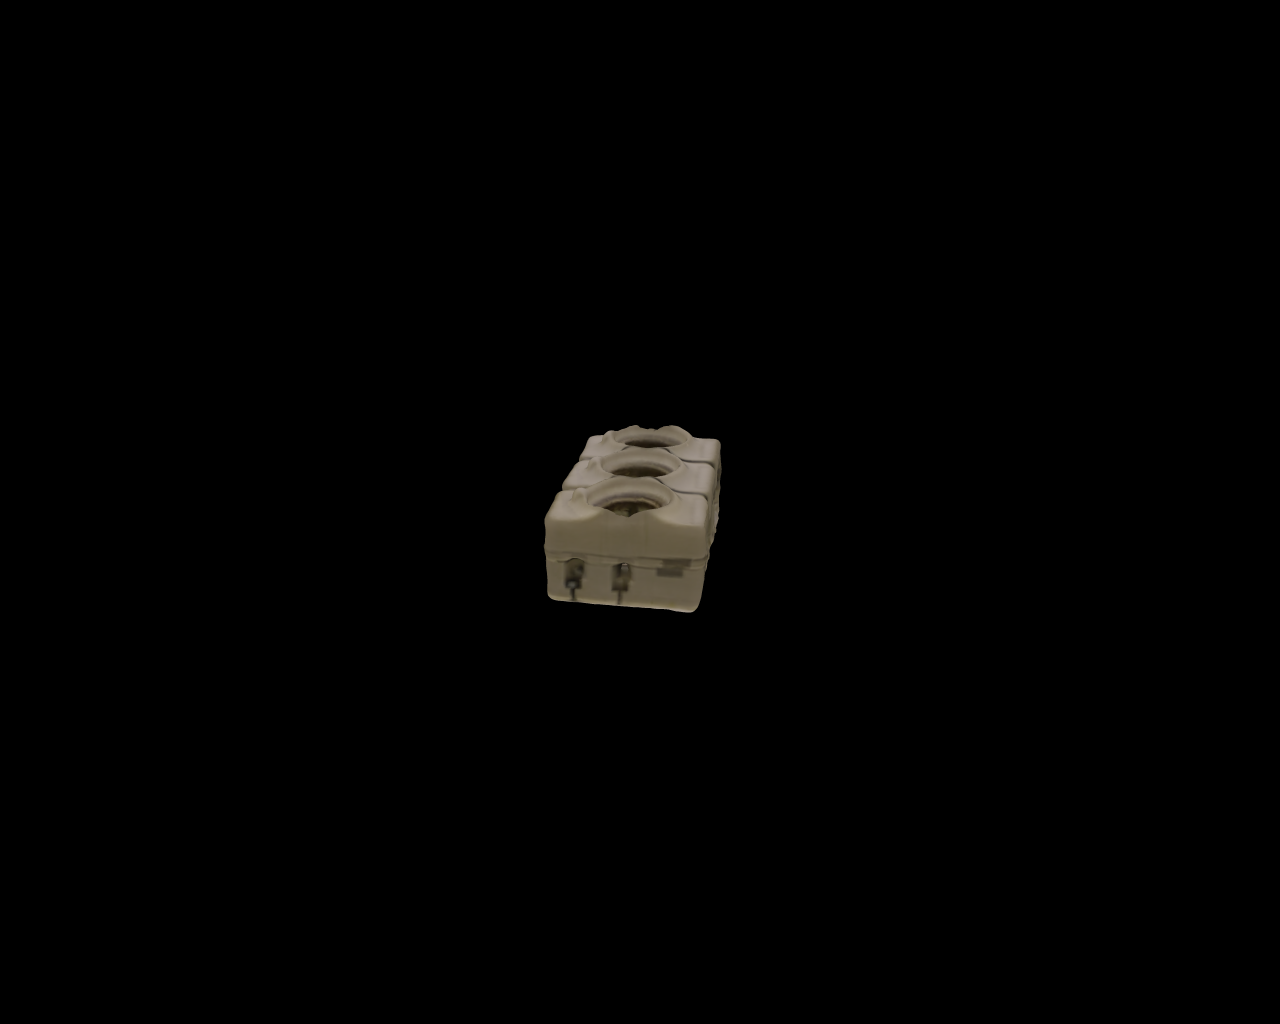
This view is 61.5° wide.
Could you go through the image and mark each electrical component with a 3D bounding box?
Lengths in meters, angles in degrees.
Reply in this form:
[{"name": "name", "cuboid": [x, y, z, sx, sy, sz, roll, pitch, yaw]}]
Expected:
[{"name": "electrical component", "cuboid": [0.001, -0.003, 0.650, 0.089, 0.061, 0.150, 3, 22, 7]}]
